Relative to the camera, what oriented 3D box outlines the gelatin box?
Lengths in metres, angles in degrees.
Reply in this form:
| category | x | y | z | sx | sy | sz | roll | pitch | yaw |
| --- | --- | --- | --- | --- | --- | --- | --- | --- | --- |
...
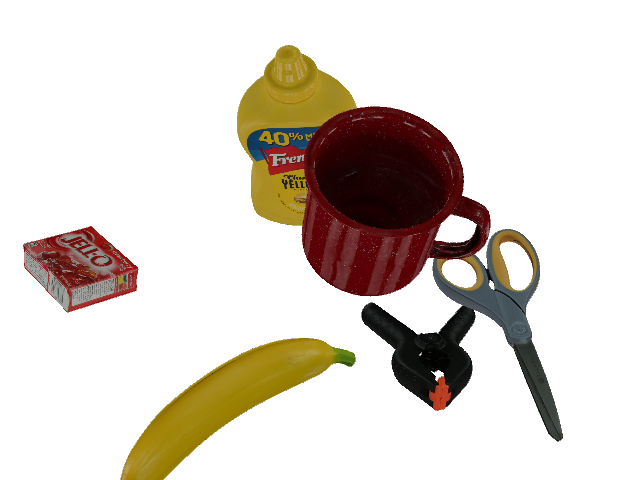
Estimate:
| category | x | y | z | sx | sy | sz | roll | pitch | yaw |
| --- | --- | --- | --- | --- | --- | --- | --- | --- | --- |
| gelatin box | -0.224 | 0.024 | 0.993 | 0.073 | 0.030 | 0.089 | -17 | 39 | -37 |

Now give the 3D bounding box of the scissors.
| category | x | y | z | sx | sy | sz | roll | pitch | yaw |
| --- | --- | --- | --- | --- | --- | --- | --- | --- | --- |
| scissors | 0.134 | 0.066 | 0.828 | 0.096 | 0.201 | 0.016 | 2 | -43 | 6 |

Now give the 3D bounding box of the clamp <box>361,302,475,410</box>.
| category | x | y | z | sx | sy | sz | roll | pitch | yaw |
| --- | --- | --- | --- | --- | --- | --- | --- | --- | --- |
| clamp | 0.118 | 0.109 | 1.077 | 0.120 | 0.039 | 0.171 | -9 | 31 | -9 |

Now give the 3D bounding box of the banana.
| category | x | y | z | sx | sy | sz | roll | pitch | yaw |
| --- | --- | --- | --- | --- | --- | --- | --- | --- | --- |
| banana | -0.067 | 0.120 | 0.760 | 0.198 | 0.069 | 0.037 | -30 | 39 | -1 |

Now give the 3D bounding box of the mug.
| category | x | y | z | sx | sy | sz | roll | pitch | yaw |
| --- | --- | --- | --- | --- | --- | --- | --- | --- | --- |
| mug | 0.044 | -0.017 | 0.642 | 0.117 | 0.093 | 0.081 | 13 | -34 | 1 |

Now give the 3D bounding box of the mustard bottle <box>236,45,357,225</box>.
| category | x | y | z | sx | sy | sz | roll | pitch | yaw |
| --- | --- | --- | --- | --- | --- | --- | --- | --- | --- |
| mustard bottle | -0.017 | -0.086 | 0.858 | 0.096 | 0.058 | 0.191 | -1 | -33 | 4 |
